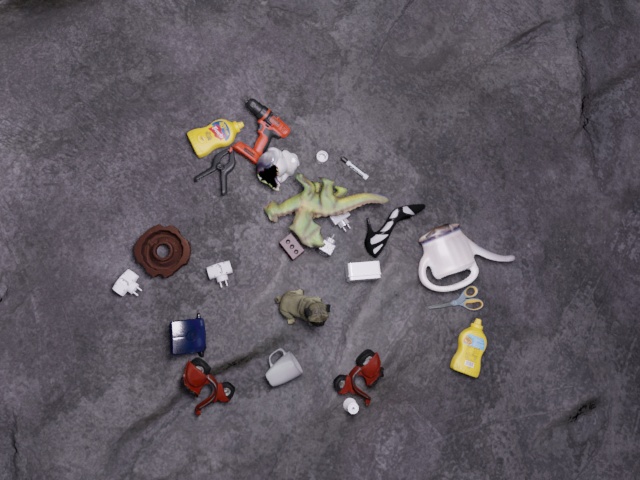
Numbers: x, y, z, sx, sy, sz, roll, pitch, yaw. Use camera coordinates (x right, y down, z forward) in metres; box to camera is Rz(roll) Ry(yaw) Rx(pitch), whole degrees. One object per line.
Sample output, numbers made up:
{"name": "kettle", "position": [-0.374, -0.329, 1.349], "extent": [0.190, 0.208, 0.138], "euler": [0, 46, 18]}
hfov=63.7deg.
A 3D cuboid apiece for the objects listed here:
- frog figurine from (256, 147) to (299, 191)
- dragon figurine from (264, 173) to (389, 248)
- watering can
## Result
{"name": "frog figurine", "position": [-0.144, -0.261, 1.770], "extent": [0.122, 0.134, 0.163], "euler": [2, 41, 28]}
{"name": "dragon figurine", "position": [0.005, -0.087, 1.735], "extent": [0.411, 0.245, 0.121], "euler": [14, -12, 12]}
{"name": "watering can", "position": [0.491, 0.044, 1.798], "extent": [0.349, 0.226, 0.103], "euler": [-21, -7, -9]}
